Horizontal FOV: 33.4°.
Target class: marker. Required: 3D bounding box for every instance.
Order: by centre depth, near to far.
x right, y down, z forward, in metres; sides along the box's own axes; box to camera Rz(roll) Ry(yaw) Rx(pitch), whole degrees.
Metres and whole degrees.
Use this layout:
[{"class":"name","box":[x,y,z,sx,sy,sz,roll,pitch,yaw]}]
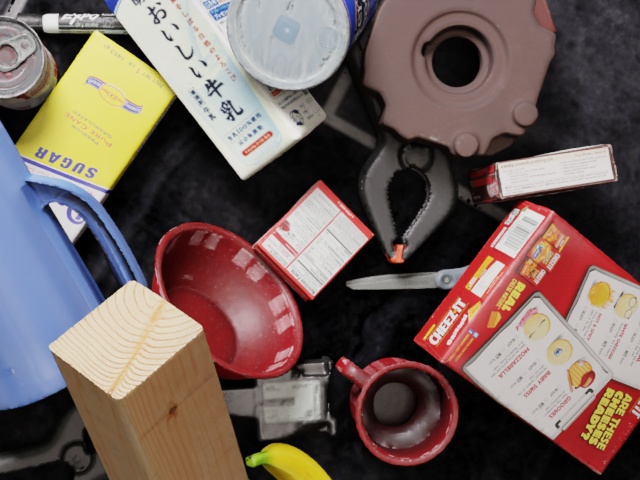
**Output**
[{"class":"marker","box":[-0.219,-0.197,0.973,0.121,0.020,0.020,-1,91,-6]}]

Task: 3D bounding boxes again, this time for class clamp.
[{"class":"clamp","box":[-0.230,0.194,0.969,0.120,0.039,0.171,39,80,-10]},{"class":"clamp","box":[0.079,-0.085,1.001,0.164,0.036,0.210,17,88,-3]}]

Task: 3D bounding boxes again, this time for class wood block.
[{"class":"wood block","box":[-0.135,0.148,0.886,0.090,0.206,0.090,29,55,33]}]

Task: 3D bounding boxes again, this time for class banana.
[{"class":"banana","box":[-0.002,0.255,0.986,0.197,0.037,0.069,54,44,-14]}]

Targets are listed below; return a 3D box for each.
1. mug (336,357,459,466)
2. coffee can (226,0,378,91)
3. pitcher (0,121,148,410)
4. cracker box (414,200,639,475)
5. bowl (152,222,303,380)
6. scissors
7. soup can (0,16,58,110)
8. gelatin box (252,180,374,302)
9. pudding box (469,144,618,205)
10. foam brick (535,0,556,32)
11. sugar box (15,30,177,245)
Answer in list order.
[{"class":"mug","box":[0.063,0.146,0.980,0.117,0.081,0.093,34,87,-6]},{"class":"coffee can","box":[-0.011,-0.199,0.917,0.103,0.140,0.103,6,118,12]},{"class":"pitcher","box":[-0.262,0.005,0.885,0.149,0.145,0.243,-36,112,-33]},{"class":"cracker box","box":[0.218,0.089,0.976,0.213,0.072,0.164,36,91,-23]},{"class":"bowl","box":[-0.093,0.065,0.946,0.162,0.162,0.055,45,122,-6]},{"class":"scissors","box":[0.133,0.055,1.020,0.201,0.016,0.096,-18,93,-6]},{"class":"soup can","box":[-0.267,-0.151,0.926,0.068,0.102,0.068,0,91,-7]},{"class":"gelatin box","box":[-0.007,0.001,0.991,0.073,0.030,0.089,45,77,-5]},{"class":"pudding box","box":[0.204,-0.059,0.989,0.113,0.090,0.039,-11,91,-7]},{"class":"foam brick","box":[0.178,-0.218,1.003,0.053,0.051,0.078,-21,93,-7]},{"class":"sugar box","box":[-0.213,-0.089,0.962,0.093,0.048,0.176,34,86,-7]}]
